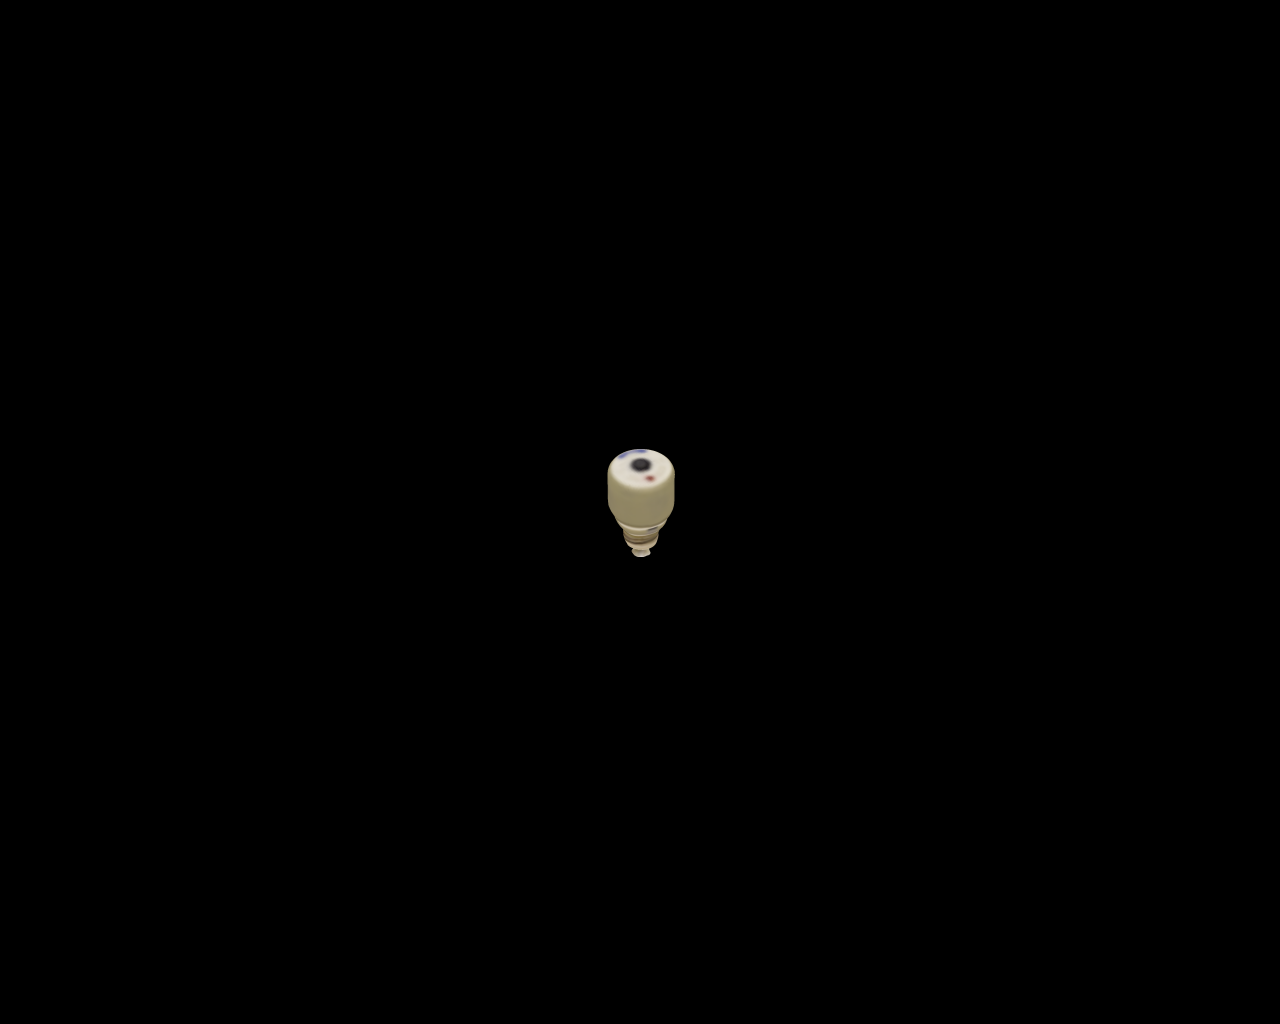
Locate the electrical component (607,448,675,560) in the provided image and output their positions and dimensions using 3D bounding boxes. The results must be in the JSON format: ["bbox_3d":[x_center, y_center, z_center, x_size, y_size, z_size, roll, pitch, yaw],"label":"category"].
[{"bbox_3d":[0.001,-0.003,0.650,0.040,0.078,0.040,0,43,0],"label":"electrical component"}]
